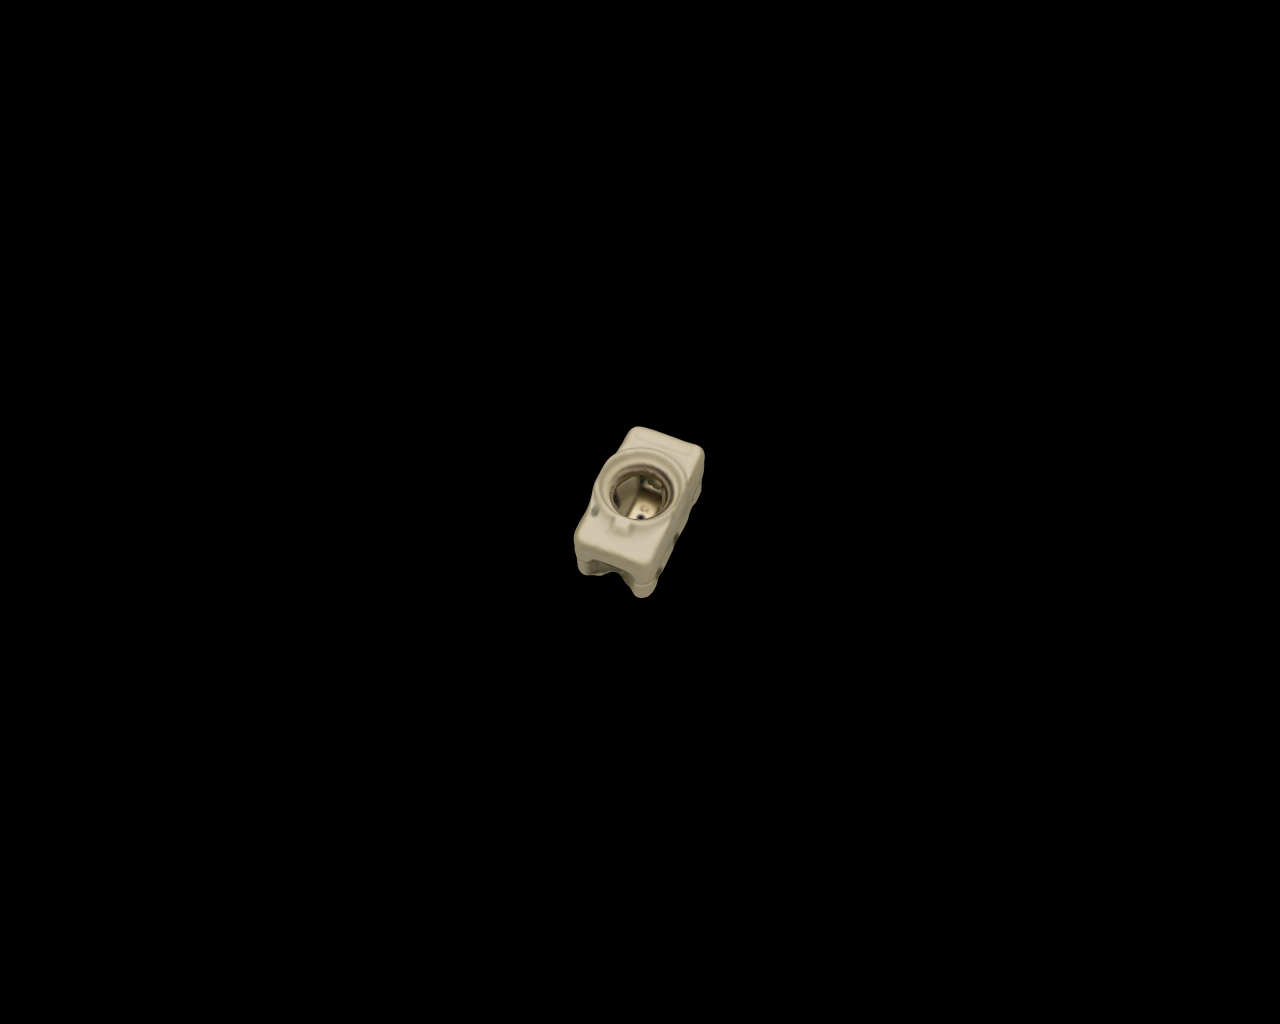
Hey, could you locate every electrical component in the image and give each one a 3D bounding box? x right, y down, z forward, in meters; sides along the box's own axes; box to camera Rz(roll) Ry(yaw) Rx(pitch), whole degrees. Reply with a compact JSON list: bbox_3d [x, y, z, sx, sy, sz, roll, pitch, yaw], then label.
[{"bbox_3d":[0.001,-0.003,0.650,0.050,0.090,0.055,21,-28,12],"label":"electrical component"}]
